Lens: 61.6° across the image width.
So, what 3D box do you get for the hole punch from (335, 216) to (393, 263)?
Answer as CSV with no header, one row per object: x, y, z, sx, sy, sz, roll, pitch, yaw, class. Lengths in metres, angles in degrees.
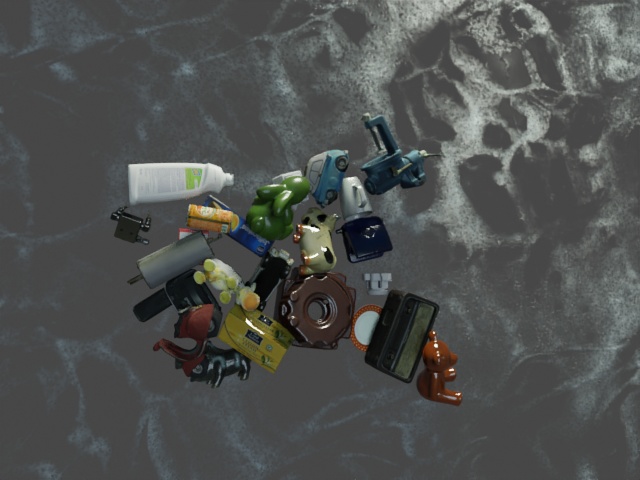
0.125,-0.004,1.440,0.142,0.092,0.115,-14,87,-12,hole punch

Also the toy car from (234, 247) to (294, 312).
-0.142,0.107,1.349,0.073,0.056,0.201,33,104,-12,toy car

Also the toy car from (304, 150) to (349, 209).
0.008,-0.169,1.409,0.103,0.109,0.161,21,87,-7,toy car

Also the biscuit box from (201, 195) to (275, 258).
-0.213,-0.032,1.362,0.202,0.063,0.059,34,81,-11,biscuit box

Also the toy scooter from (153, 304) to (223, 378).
-0.309,0.226,1.249,0.135,0.075,0.183,17,97,-9,toy scooter

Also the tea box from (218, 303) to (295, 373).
-0.155,0.236,1.319,0.170,0.068,0.098,31,124,8,tea box

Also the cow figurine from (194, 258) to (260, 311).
-0.213,0.109,1.296,0.167,0.098,0.068,36,99,4,cow figurine

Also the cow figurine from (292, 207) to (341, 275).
-0.003,-0.004,1.378,0.127,0.085,0.195,3,53,-19,cow figurine

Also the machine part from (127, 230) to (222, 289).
-0.344,0.045,1.285,0.243,0.079,0.079,-29,95,-12,machine part

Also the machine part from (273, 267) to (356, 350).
-0.014,0.178,1.394,0.201,0.087,0.201,9,86,-13,machine part

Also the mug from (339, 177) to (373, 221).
0.089,-0.115,1.429,0.081,0.109,0.107,-15,78,-12,mug

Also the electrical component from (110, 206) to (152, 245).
-0.459,-0.038,1.309,0.102,0.045,0.078,15,112,-11,electrical component

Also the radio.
0.218,0.253,1.446,0.131,0.073,0.229,27,79,-26,radio

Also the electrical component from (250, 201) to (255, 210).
-0.150,-0.079,1.402,0.063,0.021,0.094,36,80,-10,electrical component

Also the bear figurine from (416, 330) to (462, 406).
0.325,0.339,1.427,0.132,0.120,0.195,4,126,-6,bear figurine

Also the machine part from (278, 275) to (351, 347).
-0.009,0.172,1.306,0.179,0.056,0.179,6,76,-25,machine part

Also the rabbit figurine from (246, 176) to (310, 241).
-0.102,-0.093,1.302,0.121,0.159,0.170,45,102,13,rabbit figurine

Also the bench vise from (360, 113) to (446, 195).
0.190,-0.238,1.451,0.224,0.129,0.240,-29,102,-14,bench vise

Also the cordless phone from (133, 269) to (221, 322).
-0.352,0.171,1.318,0.184,0.089,0.146,-32,97,-3,cordless phone

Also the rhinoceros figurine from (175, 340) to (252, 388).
-0.261,0.304,1.328,0.190,0.073,0.112,-3,90,-15,rhinoceros figurine
